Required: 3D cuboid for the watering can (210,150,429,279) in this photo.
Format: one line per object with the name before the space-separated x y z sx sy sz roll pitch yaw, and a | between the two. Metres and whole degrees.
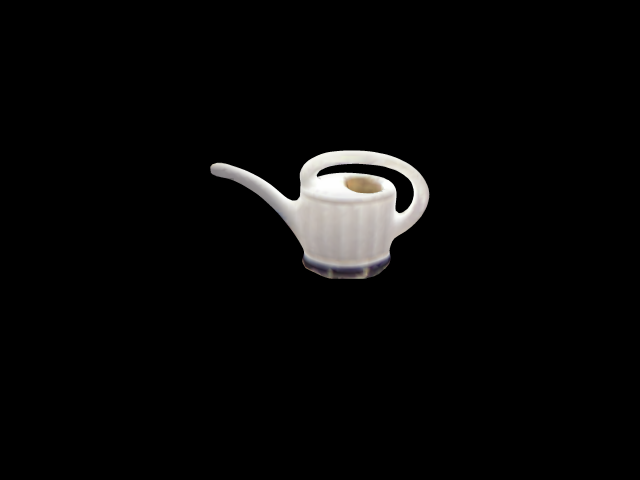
watering can | 0.003 -0.043 0.850 0.348 0.220 0.106 0 29 0
